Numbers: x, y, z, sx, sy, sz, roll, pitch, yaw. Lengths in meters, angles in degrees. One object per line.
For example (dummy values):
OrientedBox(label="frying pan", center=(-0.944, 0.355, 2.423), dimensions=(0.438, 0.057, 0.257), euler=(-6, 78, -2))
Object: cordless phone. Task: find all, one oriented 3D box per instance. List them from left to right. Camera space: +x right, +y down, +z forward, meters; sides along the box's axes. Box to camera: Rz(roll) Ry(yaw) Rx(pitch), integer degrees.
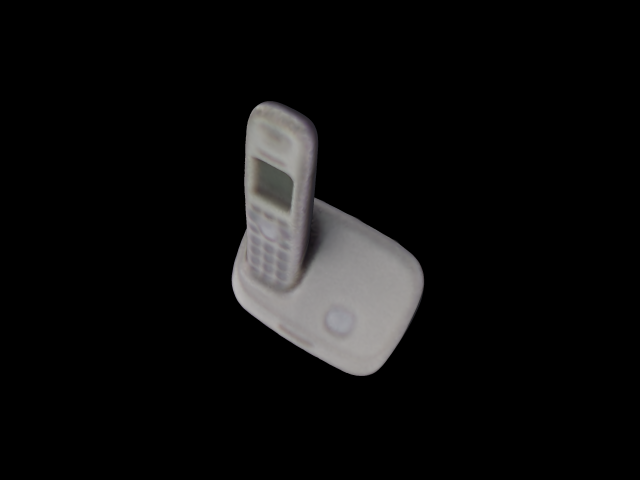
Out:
OrientedBox(label="cordless phone", center=(0.004, 0.001, 0.400), dimensions=(0.147, 0.185, 0.094), euler=(27, 58, 18))
